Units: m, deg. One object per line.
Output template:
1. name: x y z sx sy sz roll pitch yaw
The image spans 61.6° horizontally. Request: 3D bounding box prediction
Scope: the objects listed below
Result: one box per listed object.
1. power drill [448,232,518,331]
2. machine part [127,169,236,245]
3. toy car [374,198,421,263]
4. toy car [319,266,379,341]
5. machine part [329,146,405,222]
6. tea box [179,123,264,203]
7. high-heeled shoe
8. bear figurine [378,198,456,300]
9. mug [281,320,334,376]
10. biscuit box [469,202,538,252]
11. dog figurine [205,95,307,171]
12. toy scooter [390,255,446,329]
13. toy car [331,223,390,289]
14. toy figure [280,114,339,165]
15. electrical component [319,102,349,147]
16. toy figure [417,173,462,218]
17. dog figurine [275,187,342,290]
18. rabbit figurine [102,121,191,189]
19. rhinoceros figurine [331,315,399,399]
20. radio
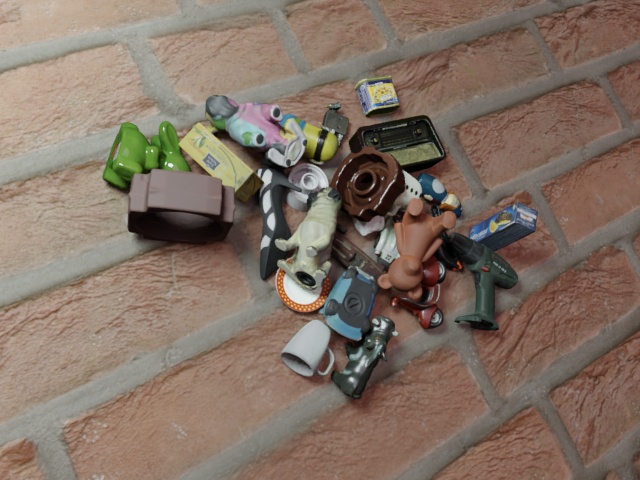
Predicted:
1. power drill: 0.387 0.110 1.325 0.232 0.086 0.207 23 64 -27
2. machine part: -0.278 -0.063 1.078 0.201 0.201 0.087 5 71 -18
3. toy car: 0.191 -0.035 1.319 0.073 0.056 0.202 26 67 -11
4. toy car: 0.057 0.142 1.192 0.109 0.103 0.161 30 61 -18
5. machine part: 0.108 -0.127 1.233 0.056 0.180 0.179 33 59 -51
6. tea box: -0.211 -0.164 1.160 0.170 0.098 0.068 41 89 13
7. high-heeled shoe: -0.127 -0.046 1.213 0.086 0.145 0.248 22 90 -57
8. bear figurine: 0.212 0.025 1.209 0.120 0.132 0.196 23 69 -1
9. mug: -0.013 0.232 1.156 0.109 0.081 0.107 35 57 -3
10. biscuit box: 0.445 -0.024 1.326 0.063 0.202 0.059 22 66 -12
11. dog figurine: -0.158 -0.247 1.201 0.191 0.219 0.108 38 78 -49
12. toy scooter: 0.230 0.117 1.281 0.135 0.075 0.184 8 77 -16
13. toy car: 0.075 0.040 1.246 0.202 0.053 0.089 40 89 -7
14. toy figure: -0.042 -0.243 1.277 0.180 0.089 0.082 29 75 -13
15. electrical component: 0.035 -0.292 1.343 0.078 0.045 0.102 24 69 -11
16. toy figure: 0.311 -0.111 1.385 0.154 0.058 0.064 36 88 -9
17. dog figurine: 0.001 -0.004 1.190 0.121 0.172 0.190 21 51 17
18. rabbit figurine: -0.355 -0.167 1.148 0.170 0.121 0.159 21 60 -33
19. rhinoceros figurine: 0.099 0.251 1.174 0.073 0.112 0.190 34 74 -6
20. radio: 0.194 -0.234 1.368 0.230 0.073 0.131 -15 80 -23
